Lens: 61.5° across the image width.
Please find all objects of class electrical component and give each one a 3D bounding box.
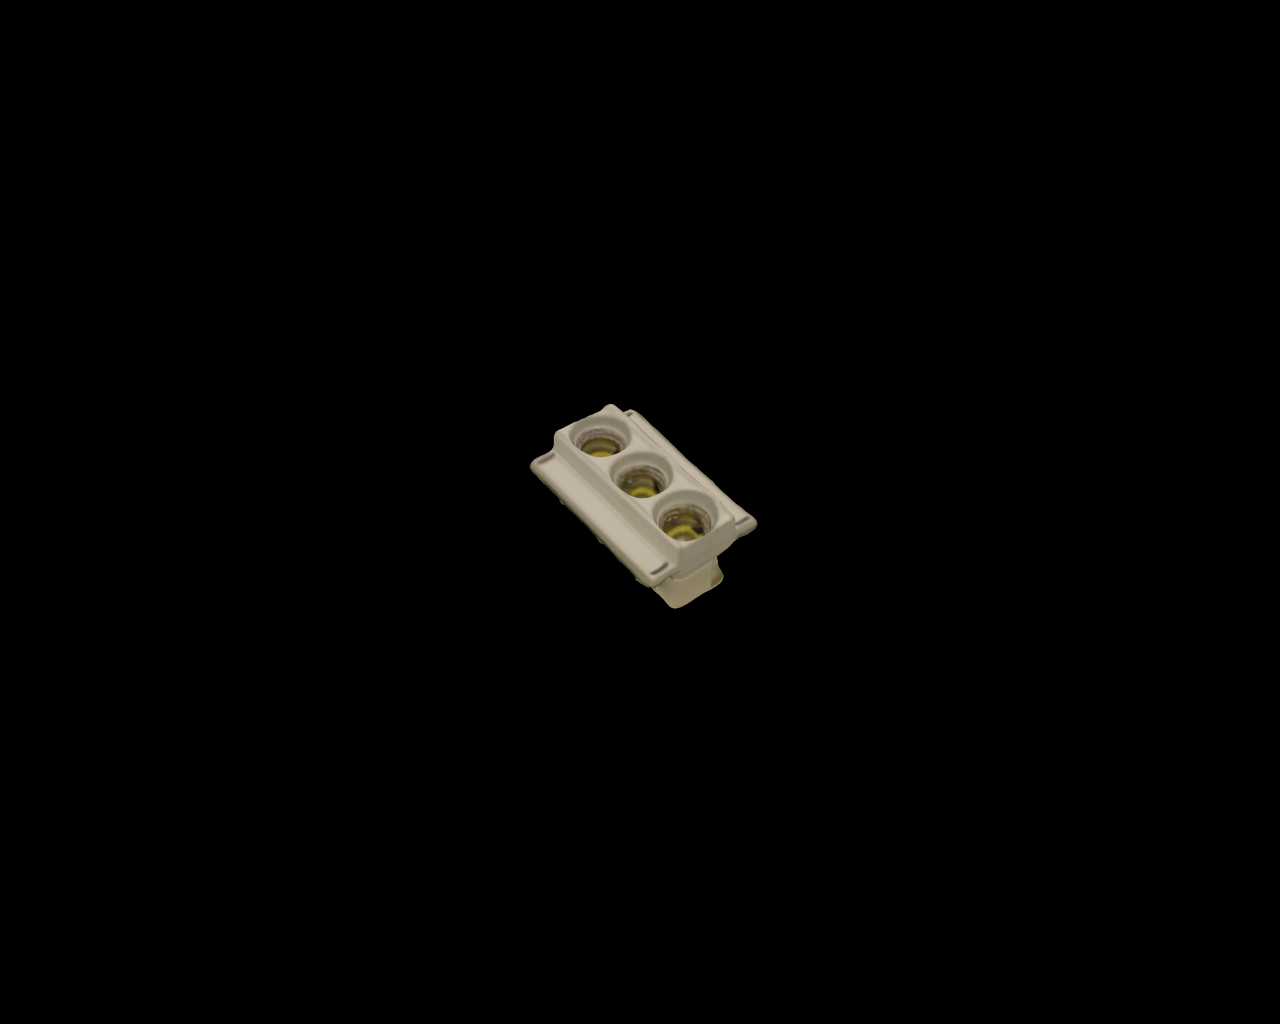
[{"bbox_3d":[0.001,-0.003,0.650,0.079,0.063,0.121,-30,54,-24],"label":"electrical component"}]
